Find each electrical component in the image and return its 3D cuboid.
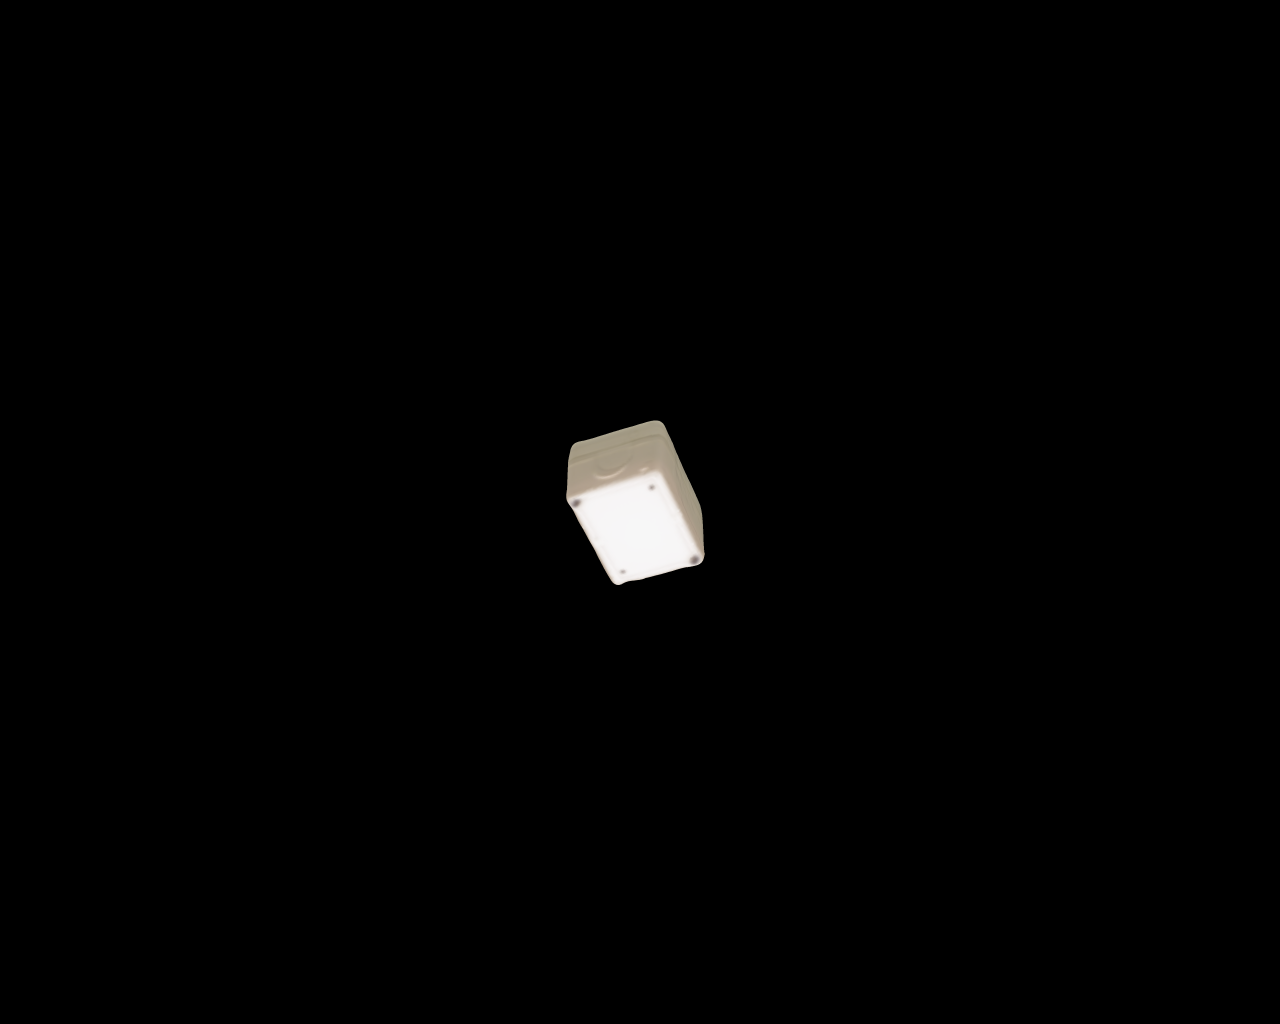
[{"bbox_3d":[0.001,-0.003,0.650,0.062,0.096,0.061,-16,39,13],"label":"electrical component"}]
